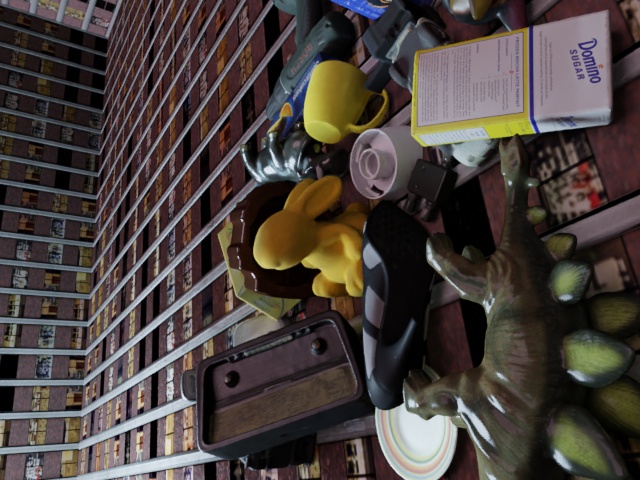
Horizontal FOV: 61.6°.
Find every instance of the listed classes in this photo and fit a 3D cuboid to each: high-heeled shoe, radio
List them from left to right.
[{"bbox_3d":[-0.049,0.190,0.708,0.230,0.073,0.131,-22,53,10],"label":"radio"},{"bbox_3d":[0.083,0.073,0.644,0.249,0.086,0.145,-89,10,-50],"label":"high-heeled shoe"}]

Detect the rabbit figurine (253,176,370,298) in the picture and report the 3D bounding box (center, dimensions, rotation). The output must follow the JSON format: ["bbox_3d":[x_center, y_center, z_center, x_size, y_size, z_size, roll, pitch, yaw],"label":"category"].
[{"bbox_3d":[-0.001,-0.002,0.699,0.122,0.173,0.162,8,93,62],"label":"rabbit figurine"}]

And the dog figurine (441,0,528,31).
[{"bbox_3d":[0.200,-0.319,0.533,0.192,0.108,0.219,-3,84,54],"label":"dog figurine"}]

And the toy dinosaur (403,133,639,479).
[{"bbox_3d":[0.173,0.141,0.457,0.199,0.105,0.471,0,87,54],"label":"toy dinosaur"}]

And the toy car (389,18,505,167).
[{"bbox_3d":[0.143,-0.172,0.615,0.073,0.056,0.202,-52,49,39],"label":"toy car"}]

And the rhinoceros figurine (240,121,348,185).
[{"bbox_3d":[-0.043,-0.123,0.837,0.190,0.073,0.112,-2,108,42],"label":"rhinoceros figurine"}]

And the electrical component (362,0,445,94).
[{"bbox_3d":[0.098,-0.252,0.702,0.119,0.075,0.048,-54,41,40],"label":"electrical component"}]

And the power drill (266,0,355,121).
[{"bbox_3d":[-0.037,-0.342,0.928,0.232,0.086,0.207,-30,54,49],"label":"power drill"}]

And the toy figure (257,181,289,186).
[{"bbox_3d":[-0.098,-0.063,0.966,0.058,0.064,0.154,32,109,40],"label":"toy figure"}]

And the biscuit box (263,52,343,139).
[{"bbox_3d":[-0.022,-0.210,0.887,0.202,0.059,0.063,-46,46,41],"label":"biscuit box"}]

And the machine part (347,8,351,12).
[{"bbox_3d":[0.047,-0.420,0.855,0.084,0.039,0.139,-62,38,36],"label":"machine part"}]

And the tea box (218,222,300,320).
[{"bbox_3d":[-0.100,0.040,0.889,0.068,0.098,0.170,-42,38,10],"label":"tea box"}]

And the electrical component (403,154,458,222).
[{"bbox_3d":[0.133,-0.071,0.645,0.063,0.021,0.094,41,117,54],"label":"electrical component"}]

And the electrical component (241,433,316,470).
[{"bbox_3d":[-0.087,0.293,0.810,0.134,0.115,0.058,7,84,58],"label":"electrical component"}]

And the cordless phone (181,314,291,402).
[{"bbox_3d":[-0.129,0.188,0.838,0.088,0.184,0.147,-48,44,47],"label":"cordless phone"}]

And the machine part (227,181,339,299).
[{"bbox_3d":[-0.050,0.002,0.780,0.056,0.179,0.179,-5,78,61],"label":"machine part"}]
